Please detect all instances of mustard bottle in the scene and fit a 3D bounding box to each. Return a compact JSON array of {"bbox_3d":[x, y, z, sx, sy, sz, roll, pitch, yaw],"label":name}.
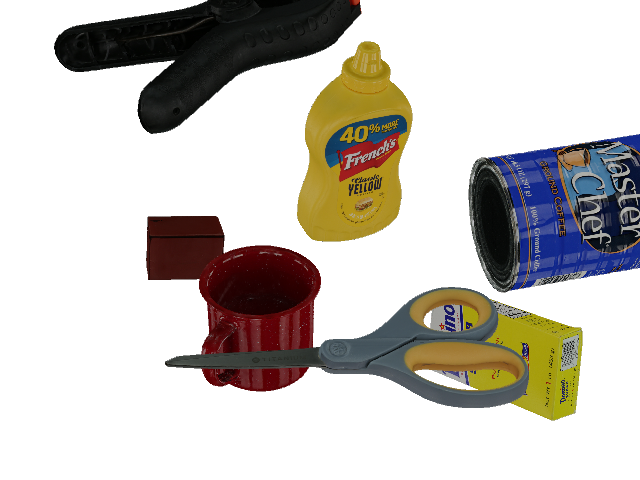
[{"bbox_3d":[0.033,-0.089,0.939,0.096,0.192,0.058,-13,45,-20],"label":"mustard bottle"}]

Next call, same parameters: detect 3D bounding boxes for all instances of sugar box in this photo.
[{"bbox_3d":[0.191,0.116,1.129,0.048,0.093,0.177,-9,17,-42],"label":"sugar box"}]

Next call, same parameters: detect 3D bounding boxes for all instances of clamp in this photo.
[{"bbox_3d":[-0.046,-0.106,0.566,0.171,0.039,0.120,-22,42,-15],"label":"clamp"}]

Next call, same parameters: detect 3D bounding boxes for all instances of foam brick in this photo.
[{"bbox_3d":[-0.143,0.007,1.124,0.078,0.051,0.053,-1,24,-11],"label":"foam brick"}]

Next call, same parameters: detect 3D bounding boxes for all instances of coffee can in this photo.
[{"bbox_3d":[0.194,-0.022,0.803,0.140,0.103,0.103,-9,1,-8],"label":"coffee can"}]

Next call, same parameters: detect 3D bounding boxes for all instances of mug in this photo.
[{"bbox_3d":[-0.052,0.069,0.825,0.093,0.081,0.117,18,39,24],"label":"mug"}]

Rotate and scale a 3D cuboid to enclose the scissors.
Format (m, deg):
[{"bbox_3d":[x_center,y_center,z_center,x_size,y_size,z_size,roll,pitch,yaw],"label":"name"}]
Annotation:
[{"bbox_3d":[0.020,0.054,0.619,0.202,0.016,0.096,8,40,7],"label":"scissors"}]
